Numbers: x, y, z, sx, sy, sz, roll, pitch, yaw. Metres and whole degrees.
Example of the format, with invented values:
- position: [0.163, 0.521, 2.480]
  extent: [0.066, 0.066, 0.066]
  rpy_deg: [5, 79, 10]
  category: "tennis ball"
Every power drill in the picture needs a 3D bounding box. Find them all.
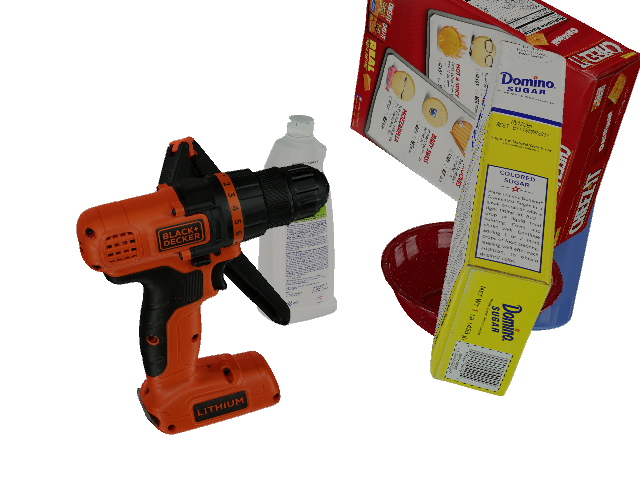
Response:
- position: [-0.076, 0.040, 0.786]
  extent: [0.184, 0.188, 0.057]
  rpy_deg: [-13, 27, -16]
  category: "power drill"

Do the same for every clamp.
- position: [-0.102, 0.007, 1.015]
  extent: [0.036, 0.210, 0.164]
  rpy_deg: [-8, 0, 44]
  category: "clamp"

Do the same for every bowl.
- position: [0.132, 0.046, 0.961]
  extent: [0.162, 0.055, 0.162]
  rpy_deg: [2, 32, -2]
  category: "bowl"

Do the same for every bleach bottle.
- position: [-0.023, -0.028, 1.290]
  extent: [0.102, 0.251, 0.068]
  rpy_deg: [-12, 27, -34]
  category: "bleach bottle"

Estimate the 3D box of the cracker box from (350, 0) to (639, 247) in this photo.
- position: [0.127, -0.114, 0.833]
  extent: [0.072, 0.164, 0.214]
  rpy_deg: [-29, 52, -34]
  category: "cracker box"

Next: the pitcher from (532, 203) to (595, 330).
- position: [0.235, -0.027, 1.166]
  extent: [0.149, 0.243, 0.145]
  rpy_deg: [-7, 19, -34]
  category: "pitcher"

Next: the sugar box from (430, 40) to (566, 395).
- position: [0.097, -0.016, 0.567]
  extent: [0.048, 0.176, 0.093]
  rpy_deg: [15, -42, 4]
  category: "sugar box"
